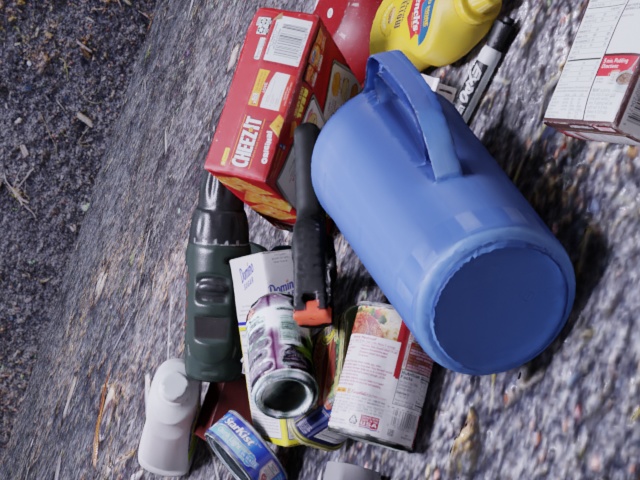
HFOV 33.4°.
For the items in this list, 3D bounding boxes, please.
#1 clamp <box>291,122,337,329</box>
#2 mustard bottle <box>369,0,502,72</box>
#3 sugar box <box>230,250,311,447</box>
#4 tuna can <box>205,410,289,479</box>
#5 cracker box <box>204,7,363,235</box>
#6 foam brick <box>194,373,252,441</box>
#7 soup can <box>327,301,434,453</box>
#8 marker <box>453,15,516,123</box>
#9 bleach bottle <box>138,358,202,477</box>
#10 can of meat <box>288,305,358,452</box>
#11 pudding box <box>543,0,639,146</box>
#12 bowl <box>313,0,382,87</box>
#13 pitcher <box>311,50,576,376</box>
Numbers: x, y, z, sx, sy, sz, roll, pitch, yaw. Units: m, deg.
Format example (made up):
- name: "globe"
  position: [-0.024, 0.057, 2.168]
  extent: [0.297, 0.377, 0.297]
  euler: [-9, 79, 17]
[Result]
- name: "clamp"
  position: [-0.006, 0.001, 0.899]
  extent: [0.210, 0.036, 0.164]
  euler: [-86, -11, -68]
- name: "mustard bottle"
  position: [0.109, -0.203, 0.965]
  extent: [0.192, 0.058, 0.096]
  euler: [3, 72, 69]
- name: "sugar box"
  position: [-0.041, 0.099, 0.998]
  extent: [0.093, 0.048, 0.176]
  euler: [168, 97, -66]
- name: "tuna can"
  position: [-0.070, 0.203, 1.004]
  extent: [0.033, 0.086, 0.086]
  euler: [-39, 11, -18]
- name: "cracker box"
  position: [-0.026, -0.107, 1.048]
  extent: [0.213, 0.072, 0.164]
  euler: [43, -118, -70]
- name: "foam brick"
  position: [-0.095, 0.182, 1.149]
  extent: [0.053, 0.051, 0.078]
  euler: [6, 77, 69]
- name: "soup can"
  position: [0.050, 0.105, 0.813]
  extent: [0.069, 0.068, 0.102]
  euler: [-12, 61, 67]
- name: "marker"
  position: [0.131, -0.132, 0.897]
  extent: [0.121, 0.020, 0.020]
  euler: [-63, 20, 17]
- name: "bleach bottle"
  position: [-0.166, 0.197, 1.194]
  extent: [0.251, 0.068, 0.102]
  euler: [111, 172, -69]
- name: "can of meat"
  position: [0.020, 0.116, 0.901]
  extent: [0.084, 0.057, 0.102]
  euler: [-43, 32, 47]
- name: "pudding box"
  position: [0.197, -0.119, 0.682]
  extent: [0.113, 0.039, 0.090]
  euler: [-68, 19, 1]
- name: "bowl"
  position: [0.032, -0.242, 1.191]
  extent: [0.162, 0.055, 0.162]
  euler: [-43, 38, 45]
- name: "pitcher"
  position: [0.081, -0.021, 0.752]
  extent: [0.145, 0.149, 0.243]
  euler: [-53, 27, 14]
